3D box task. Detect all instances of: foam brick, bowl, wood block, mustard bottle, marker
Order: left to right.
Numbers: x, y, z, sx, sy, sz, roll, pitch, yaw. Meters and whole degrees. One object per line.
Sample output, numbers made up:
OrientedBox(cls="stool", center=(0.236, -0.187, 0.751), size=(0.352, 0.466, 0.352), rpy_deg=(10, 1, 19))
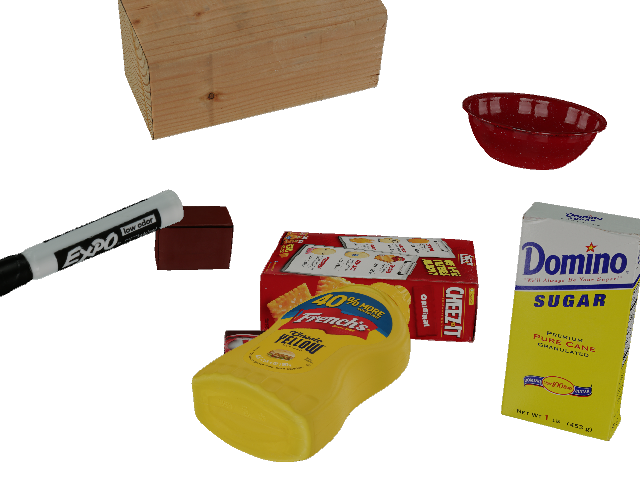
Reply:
OrientedBox(cls="marker", center=(-0.128, 0.002, 0.570), size=(0.120, 0.020, 0.020), rpy_deg=(-25, 14, -32))
OrientedBox(cls="foam brick", center=(-0.134, -0.003, 1.120), size=(0.078, 0.051, 0.053), rpy_deg=(-1, 25, -11))
OrientedBox(cls="wood block", center=(-0.058, -0.168, 0.909), size=(0.205, 0.090, 0.091), rpy_deg=(-15, -35, -16))
OrientedBox(cls="mustard bottle", center=(0.007, 0.077, 0.734), size=(0.096, 0.058, 0.191), rpy_deg=(12, 28, 33))
OrientedBox(cls="bowl", center=(0.237, -0.120, 1.204), size=(0.162, 0.055, 0.162), rpy_deg=(5, 23, -2))

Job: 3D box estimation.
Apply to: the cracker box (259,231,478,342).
OrientedBox(cls="cracker box", center=(0.054, 0.047, 1.117), size=(0.214, 0.072, 0.164), rpy_deg=(3, 16, 6))

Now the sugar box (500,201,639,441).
OrientedBox(cls="sugar box", center=(0.200, 0.064, 0.849), size=(0.093, 0.176, 0.048), rpy_deg=(10, 23, 23))

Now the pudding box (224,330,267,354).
OrientedBox(cls="pudding box", center=(-0.029, 0.110, 0.941), size=(0.113, 0.039, 0.090), rpy_deg=(2, 18, -6))
